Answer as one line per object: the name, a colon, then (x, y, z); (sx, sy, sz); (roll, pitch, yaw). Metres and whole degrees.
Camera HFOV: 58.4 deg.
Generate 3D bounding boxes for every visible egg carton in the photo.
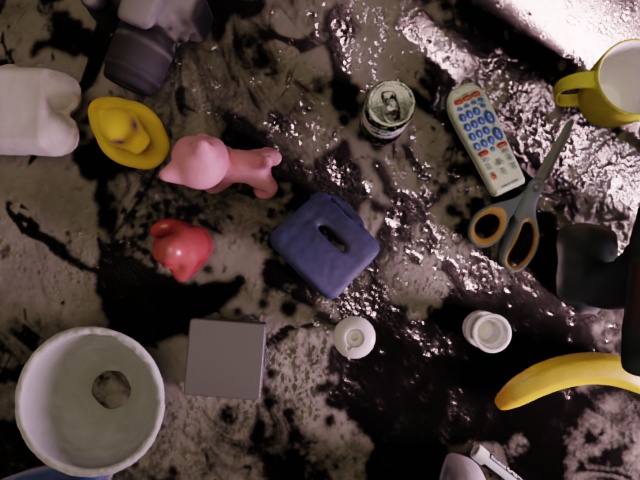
egg carton: (-0.360, -0.152, 0.680); (0.150, 0.069, 0.107); (1, 88, 0)

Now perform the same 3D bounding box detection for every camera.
camera: (-0.217, -0.250, 0.668); (0.143, 0.101, 0.137); (22, 88, 1)

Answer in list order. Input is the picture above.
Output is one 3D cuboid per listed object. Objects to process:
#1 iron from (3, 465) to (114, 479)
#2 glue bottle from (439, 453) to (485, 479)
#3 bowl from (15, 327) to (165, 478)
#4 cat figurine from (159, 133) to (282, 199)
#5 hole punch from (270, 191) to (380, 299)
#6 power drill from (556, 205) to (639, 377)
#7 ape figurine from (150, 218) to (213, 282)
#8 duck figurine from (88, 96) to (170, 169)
iron: (-0.360, 0.335, 0.626); (0.258, 0.141, 0.119); (-32, 88, -1)
glue bottle: (0.161, 0.292, 0.612); (0.037, 0.173, 0.078); (15, 88, 1)
bowl: (-0.255, 0.180, 0.665); (0.167, 0.074, 0.167); (0, 88, 0)
cat figurine: (-0.112, -0.088, 0.654); (0.128, 0.117, 0.067); (2, 88, 0)
hole punch: (0.006, 0.002, 0.664); (0.108, 0.091, 0.101); (44, 89, 2)
power drill: (0.327, 0.022, 0.605); (0.075, 0.208, 0.230); (0, 88, 0)
ape figurine: (-0.166, 0.010, 0.663); (0.076, 0.092, 0.078); (-7, 88, 0)
duck figurine: (-0.233, -0.132, 0.671); (0.104, 0.086, 0.077); (40, 88, 2)
